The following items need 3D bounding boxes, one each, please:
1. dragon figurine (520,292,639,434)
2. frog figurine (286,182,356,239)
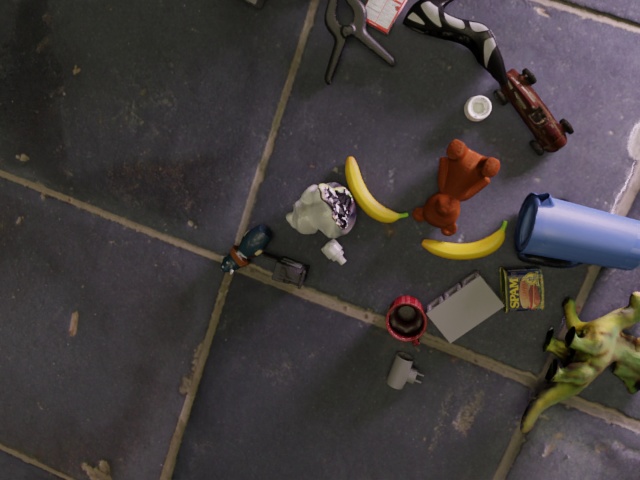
[{"bbox_3d":[0.620,0.278,1.139,0.243,0.123,0.406,18,103,-1],"label":"dragon figurine"},{"bbox_3d":[0.004,-0.061,1.211,0.137,0.125,0.157,49,140,-9],"label":"frog figurine"}]
